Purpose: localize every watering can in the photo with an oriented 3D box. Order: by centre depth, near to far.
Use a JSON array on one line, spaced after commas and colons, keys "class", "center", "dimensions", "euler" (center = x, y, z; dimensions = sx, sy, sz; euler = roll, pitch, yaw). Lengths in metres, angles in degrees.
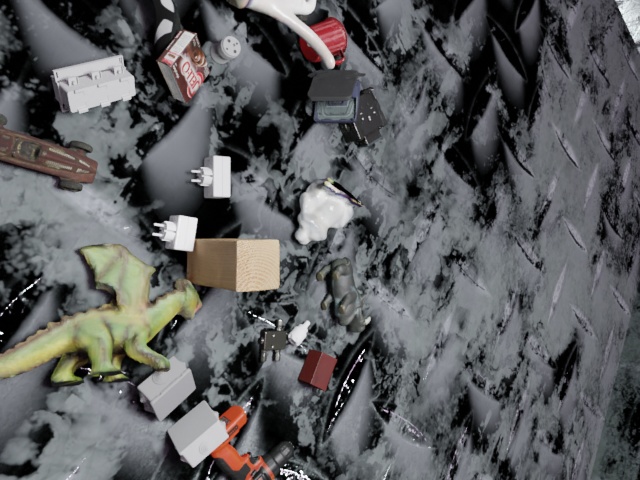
[{"class": "watering can", "center": [-0.094, -0.526, 1.111], "dimensions": [0.226, 0.102, 0.351], "euler": [-11, 75, -37]}]

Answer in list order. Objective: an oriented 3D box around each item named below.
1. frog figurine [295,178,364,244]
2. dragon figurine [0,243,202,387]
[{"class": "frog figurine", "center": [0.004, -0.061, 1.214], "dimensions": [0.136, 0.125, 0.158], "euler": [24, 111, -44]}, {"class": "dragon figurine", "center": [-0.388, 0.125, 0.903], "dimensions": [0.409, 0.121, 0.247], "euler": [11, 65, -39]}]
